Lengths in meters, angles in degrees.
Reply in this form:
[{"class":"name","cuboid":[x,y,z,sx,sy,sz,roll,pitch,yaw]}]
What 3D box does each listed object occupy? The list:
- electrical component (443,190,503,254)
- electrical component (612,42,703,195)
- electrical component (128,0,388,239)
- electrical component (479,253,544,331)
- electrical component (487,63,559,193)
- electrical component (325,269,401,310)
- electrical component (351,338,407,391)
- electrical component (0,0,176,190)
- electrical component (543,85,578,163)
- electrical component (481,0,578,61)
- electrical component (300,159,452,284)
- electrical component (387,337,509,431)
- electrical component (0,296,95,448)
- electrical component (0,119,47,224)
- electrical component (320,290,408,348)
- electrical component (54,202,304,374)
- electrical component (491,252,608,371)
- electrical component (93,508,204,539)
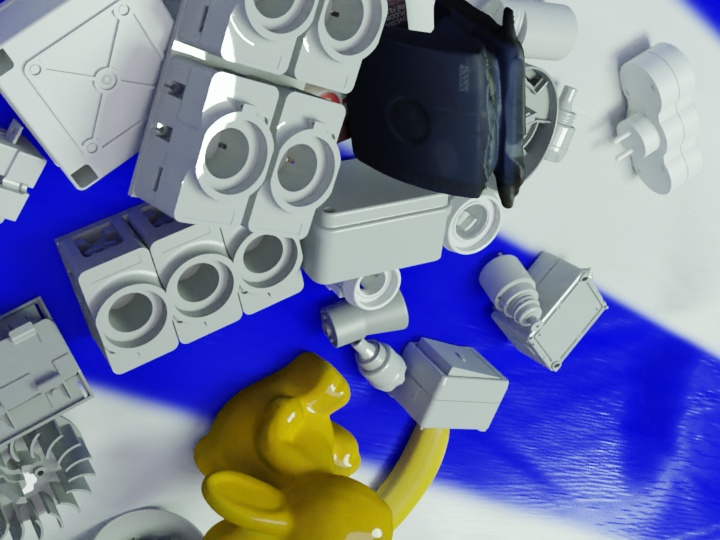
[{"class":"electrical component","cuboid":[0.077,-0.048,0.859,0.058,0.057,0.078,-46,133,0]},{"class":"electrical component","cuboid":[0.248,-0.120,0.930,0.074,0.052,0.138,-32,131,-13]},{"class":"electrical component","cuboid":[-0.057,-0.118,0.653,0.105,0.060,0.186,7,105,-44]},{"class":"electrical component","cuboid":[0.135,0.022,0.933,0.040,0.078,0.040,-17,139,-16]},{"class":"electrical component","cuboid":[0.110,-0.115,0.833,0.099,0.064,0.099,-17,126,-24]},{"class":"electrical component","cuboid":[0.000,0.000,0.839,0.066,0.055,0.048,-13,124,-27]},{"class":"electrical component","cuboid":[0.012,0.075,0.911,0.035,0.035,0.061,-44,130,-2]},{"class":"electrical component","cuboid":[-0.162,-0.124,0.651,0.109,0.056,0.108,-37,132,-9]},{"class":"electrical component","cuboid":[0.162,-0.121,0.884,0.035,0.035,0.061,8,111,-37]},{"class":"electrical component","cuboid":[0.119,-0.182,0.810,0.081,0.043,0.043,-3,120,-32]},{"class":"electrical component","cuboid":[0.002,-0.041,0.800,0.113,0.078,0.057,-12,127,-27]},{"class":"electrical component","cuboid":[0.084,0.101,0.956,0.096,0.062,0.061,8,114,-37]},{"class":"electrical component","cuboid":[-0.249,0.079,0.710,0.121,0.063,0.078,-29,90,-16]},{"class":"electrical component","cuboid":[-0.230,-0.063,0.652,0.055,0.048,0.066,19,107,-48]},{"class":"electrical component","cuboid":[0.001,0.037,0.875,0.065,0.044,0.044,-20,128,-17]},{"class":"electrical component","cuboid":[-0.121,-0.002,0.753,0.150,0.062,0.089,-25,129,-19]},{"class":"electrical component","cuboid":[0.174,0.031,0.976,0.096,0.061,0.061,-49,133,-8]},{"class":"electrical component","cuboid":[-0.166,0.248,0.864,0.099,0.099,0.064,-19,133,-23]}]
